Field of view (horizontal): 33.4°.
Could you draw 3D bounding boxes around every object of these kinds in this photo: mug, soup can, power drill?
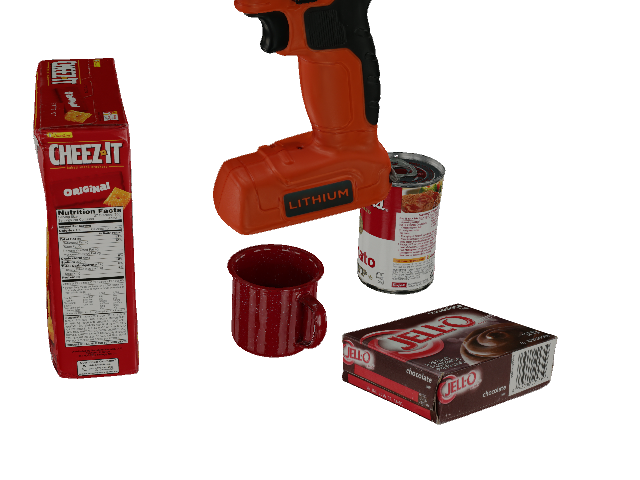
[{"bbox_3d":[-0.037,0.064,1.033,0.117,0.081,0.093,27,34,37],"label":"mug"},{"bbox_3d":[0.066,-0.015,0.892,0.068,0.102,0.068,2,27,-1],"label":"soup can"},{"bbox_3d":[-0.024,-0.097,0.575,0.184,0.188,0.057,-13,38,-18],"label":"power drill"}]

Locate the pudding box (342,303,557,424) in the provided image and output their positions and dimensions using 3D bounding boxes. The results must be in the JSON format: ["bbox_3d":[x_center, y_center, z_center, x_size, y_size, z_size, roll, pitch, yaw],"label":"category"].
[{"bbox_3d":[0.084,0.077,0.697,0.113,0.039,0.090,-8,18,-39],"label":"pudding box"}]

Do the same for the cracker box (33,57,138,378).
[{"bbox_3d":[-0.190,-0.021,0.862,0.072,0.214,0.164,-4,27,-13],"label":"cracker box"}]
